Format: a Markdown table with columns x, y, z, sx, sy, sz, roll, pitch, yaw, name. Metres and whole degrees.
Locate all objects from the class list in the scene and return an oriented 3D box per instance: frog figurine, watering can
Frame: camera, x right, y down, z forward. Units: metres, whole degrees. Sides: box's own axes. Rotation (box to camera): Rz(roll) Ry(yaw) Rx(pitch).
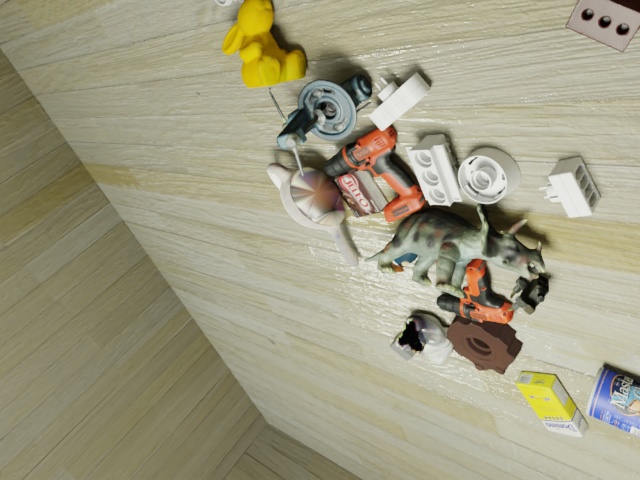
| x | y | z | sx | sy | sz | roll | pitch | yaw | name |
| --- | --- | --- | --- | --- | --- | --- | --- | --- | --- |
| 0.294 | 0.259 | 1.349 | 0.159 | 0.125 | 0.135 | 16 | 151 | -28 | frog figurine |
| 0.004 | -0.063 | 1.246 | 0.346 | 0.105 | 0.223 | 46 | 169 | -8 | watering can |
